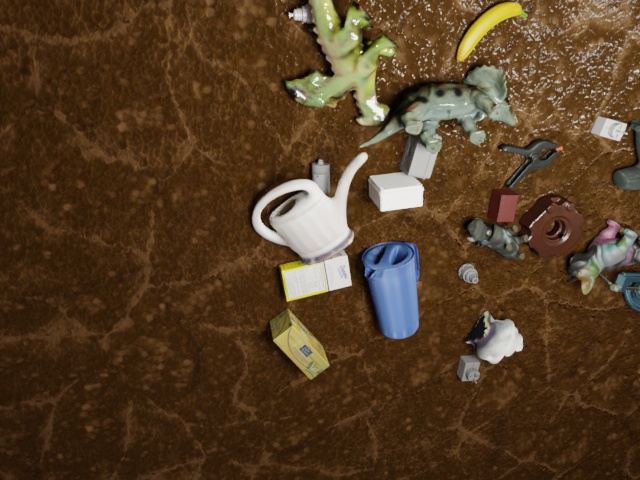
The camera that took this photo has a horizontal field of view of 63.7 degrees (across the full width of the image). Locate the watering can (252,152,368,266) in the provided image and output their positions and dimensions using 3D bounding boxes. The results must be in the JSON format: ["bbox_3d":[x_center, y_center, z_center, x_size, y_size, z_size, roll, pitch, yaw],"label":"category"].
[{"bbox_3d":[0.004,-0.061,1.213,0.344,0.106,0.221,-23,121,26],"label":"watering can"}]

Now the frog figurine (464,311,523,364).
[{"bbox_3d":[0.523,0.296,1.490,0.159,0.122,0.138,29,84,-9],"label":"frog figurine"}]

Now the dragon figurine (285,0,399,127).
[{"bbox_3d":[0.026,-0.390,1.122,0.406,0.125,0.240,33,111,-27],"label":"dragon figurine"}]
